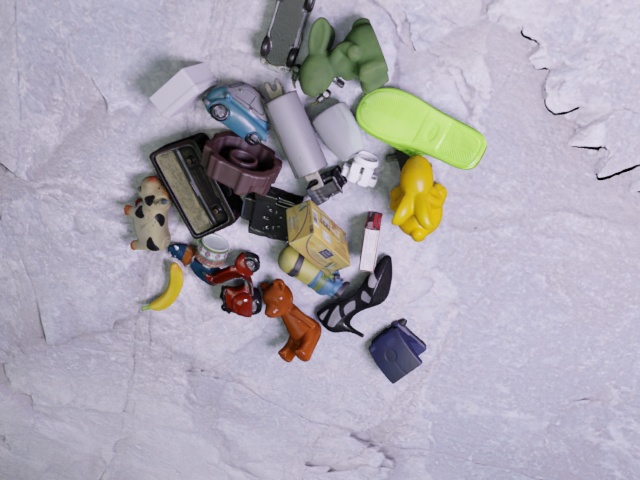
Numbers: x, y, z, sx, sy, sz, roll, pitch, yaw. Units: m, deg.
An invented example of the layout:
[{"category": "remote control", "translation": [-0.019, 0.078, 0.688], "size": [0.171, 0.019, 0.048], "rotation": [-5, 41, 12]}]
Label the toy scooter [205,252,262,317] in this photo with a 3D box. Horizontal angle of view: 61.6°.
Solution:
[{"category": "toy scooter", "translation": [-0.216, 0.118, 1.340], "size": [0.135, 0.075, 0.183], "rotation": [-8, 116, -16]}]

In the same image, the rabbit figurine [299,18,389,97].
[{"category": "rabbit figurine", "translation": [0.032, -0.347, 1.036], "size": [0.170, 0.121, 0.159], "rotation": [-21, 96, 9]}]

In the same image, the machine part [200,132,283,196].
[{"category": "machine part", "translation": [-0.170, -0.166, 1.162], "size": [0.179, 0.179, 0.056], "rotation": [27, 123, -1]}]

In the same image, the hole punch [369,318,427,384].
[{"category": "hole punch", "translation": [0.193, 0.283, 1.352], "size": [0.116, 0.092, 0.142], "rotation": [42, 122, -5]}]

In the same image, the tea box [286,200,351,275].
[{"category": "tea box", "translation": [-0.002, -0.004, 1.202], "size": [0.068, 0.098, 0.169], "rotation": [-22, 142, 21]}]

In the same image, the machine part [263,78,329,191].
[{"category": "machine part", "translation": [-0.050, -0.218, 1.121], "size": [0.079, 0.079, 0.243], "rotation": [-20, 102, 22]}]

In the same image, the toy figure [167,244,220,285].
[{"category": "toy figure", "translation": [-0.319, 0.057, 1.374], "size": [0.154, 0.058, 0.064], "rotation": [38, 113, -2]}]

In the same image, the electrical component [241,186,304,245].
[{"category": "electrical component", "translation": [-0.116, -0.063, 1.264], "size": [0.134, 0.058, 0.114], "rotation": [16, 117, 4]}]

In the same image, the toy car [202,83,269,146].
[{"category": "toy car", "translation": [-0.164, -0.278, 1.142], "size": [0.161, 0.109, 0.103], "rotation": [35, 102, -15]}]

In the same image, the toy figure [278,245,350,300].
[{"category": "toy figure", "translation": [-0.017, 0.075, 1.292], "size": [0.180, 0.089, 0.082], "rotation": [39, 113, -5]}]

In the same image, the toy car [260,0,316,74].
[{"category": "toy car", "translation": [-0.062, -0.430, 1.065], "size": [0.073, 0.056, 0.201], "rotation": [20, 121, -5]}]

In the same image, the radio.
[{"category": "radio", "translation": [-0.282, -0.127, 1.259], "size": [0.131, 0.073, 0.229], "rotation": [-17, 112, 21]}]

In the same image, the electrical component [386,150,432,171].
[{"category": "electrical component", "translation": [0.191, -0.168, 1.157], "size": [0.094, 0.021, 0.063], "rotation": [-8, 115, 17]}]

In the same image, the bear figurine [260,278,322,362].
[{"category": "bear figurine", "translation": [-0.087, 0.198, 1.352], "size": [0.195, 0.132, 0.120], "rotation": [48, 145, -20]}]

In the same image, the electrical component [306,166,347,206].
[{"category": "electrical component", "translation": [-0.001, -0.112, 1.203], "size": [0.119, 0.075, 0.047], "rotation": [-23, 110, 25]}]

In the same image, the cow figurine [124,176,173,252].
[{"category": "cow figurine", "translation": [-0.407, -0.062, 1.318], "size": [0.127, 0.085, 0.194], "rotation": [9, 116, 15]}]

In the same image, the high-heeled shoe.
[{"category": "high-heeled shoe", "translation": [0.083, 0.126, 1.322], "size": [0.145, 0.086, 0.248], "rotation": [28, 106, 30]}]

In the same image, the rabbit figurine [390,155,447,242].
[{"category": "rabbit figurine", "translation": [0.192, -0.088, 1.103], "size": [0.122, 0.162, 0.173], "rotation": [9, 139, 16]}]

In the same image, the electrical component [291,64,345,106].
[{"category": "electrical component", "translation": [-0.010, -0.329, 1.109], "size": [0.102, 0.045, 0.078], "rotation": [44, 119, -11]}]

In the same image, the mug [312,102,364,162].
[{"category": "mug", "translation": [0.038, -0.216, 1.126], "size": [0.107, 0.081, 0.109], "rotation": [60, 149, 3]}]
